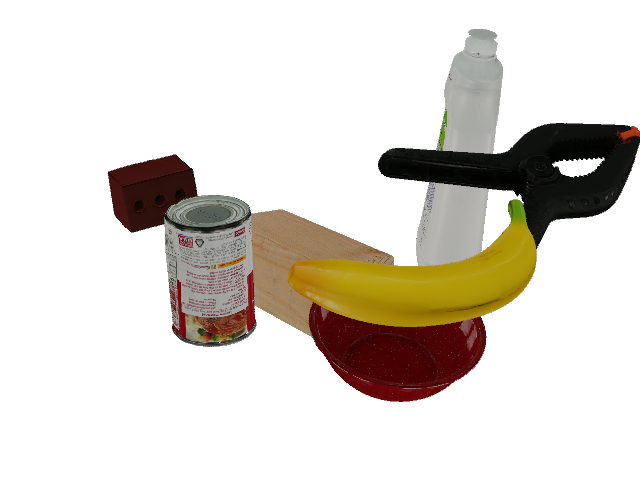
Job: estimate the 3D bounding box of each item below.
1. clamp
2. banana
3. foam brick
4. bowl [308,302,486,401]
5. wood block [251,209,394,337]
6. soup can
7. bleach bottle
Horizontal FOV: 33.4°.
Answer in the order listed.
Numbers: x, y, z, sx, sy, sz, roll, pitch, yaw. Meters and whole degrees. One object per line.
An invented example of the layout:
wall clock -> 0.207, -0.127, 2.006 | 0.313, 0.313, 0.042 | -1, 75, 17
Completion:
clamp -> 0.171, -0.037, 0.839 | 0.209, 0.165, 0.036 | -16, -38, -15
banana -> 0.073, 0.023, 0.675 | 0.197, 0.037, 0.070 | -14, 48, -35
foam brick -> -0.172, -0.049, 1.099 | 0.078, 0.053, 0.051 | -18, 30, -21
bowl -> 0.068, 0.096, 0.979 | 0.162, 0.055, 0.162 | 4, 38, -3
wood block -> -0.021, 0.037, 1.208 | 0.090, 0.090, 0.206 | -9, 21, -37
soup can -> -0.087, 0.023, 0.841 | 0.068, 0.102, 0.068 | -1, 24, 0
bleach bottle -> 0.146, -0.088, 1.085 | 0.068, 0.251, 0.102 | 4, 31, -2
